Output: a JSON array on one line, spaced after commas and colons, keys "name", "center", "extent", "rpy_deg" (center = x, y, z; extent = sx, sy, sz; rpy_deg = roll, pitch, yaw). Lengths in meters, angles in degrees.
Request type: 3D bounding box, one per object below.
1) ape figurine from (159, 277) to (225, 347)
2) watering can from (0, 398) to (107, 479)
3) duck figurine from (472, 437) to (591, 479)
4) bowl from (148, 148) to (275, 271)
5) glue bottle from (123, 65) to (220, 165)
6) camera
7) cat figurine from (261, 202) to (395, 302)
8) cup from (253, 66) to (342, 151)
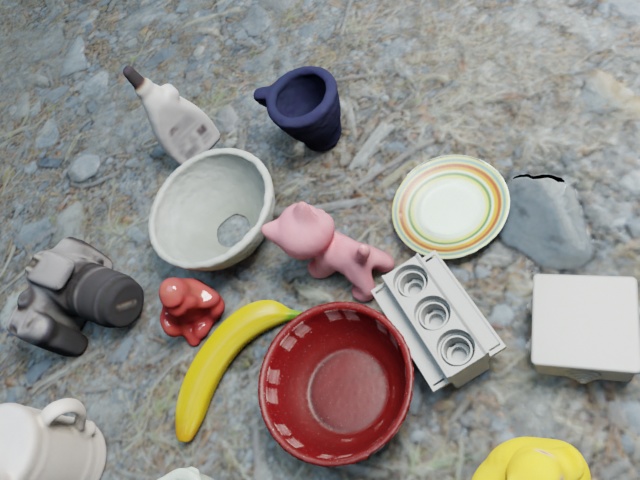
[{"name": "ape figurine", "center": [-0.156, 0.073, 0.666], "extent": [0.077, 0.092, 0.076], "rpy_deg": [-15, 60, 14]}, {"name": "watering can", "center": [-0.328, 0.228, 0.591], "extent": [0.100, 0.194, 0.173], "rpy_deg": [23, 74, 29]}, {"name": "duck figurine", "center": [0.173, 0.201, 0.476], "extent": [0.104, 0.086, 0.077], "rpy_deg": [-25, 58, 7]}, {"name": "bowl", "center": [-0.123, -0.028, 0.715], "extent": [0.167, 0.075, 0.167], "rpy_deg": [-9, 61, 17]}, {"name": "glue bottle", "center": [-0.203, -0.170, 0.761], "extent": [0.078, 0.173, 0.037], "rpy_deg": [-45, 57, -5]}, {"name": "camera", "center": [-0.302, 0.075, 0.716], "extent": [0.136, 0.101, 0.143], "rpy_deg": [15, 70, 27]}, {"name": "cat figurine", "center": [0.006, 0.002, 0.624], "extent": [0.127, 0.118, 0.067], "rpy_deg": [21, 74, 29]}, {"name": "cup", "center": [-0.022, -0.159, 0.731], "extent": [0.117, 0.095, 0.092], "rpy_deg": [12, 69, 26]}]
